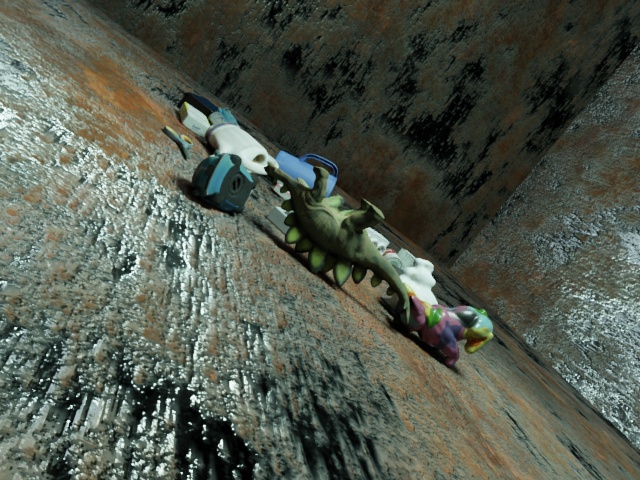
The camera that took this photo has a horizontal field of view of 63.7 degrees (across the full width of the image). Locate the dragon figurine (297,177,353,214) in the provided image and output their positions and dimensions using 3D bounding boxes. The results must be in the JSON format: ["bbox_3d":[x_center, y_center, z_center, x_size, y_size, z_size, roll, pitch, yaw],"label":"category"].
[{"bbox_3d":[0.005,-0.083,1.643,0.415,0.121,0.243,41,18,23],"label":"dragon figurine"}]

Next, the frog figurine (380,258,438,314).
[{"bbox_3d":[0.250,0.135,1.324,0.137,0.158,0.124,36,10,-12],"label":"frog figurine"}]

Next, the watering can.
[{"bbox_3d":[-0.263,-0.273,1.549,0.227,0.103,0.348,41,20,23],"label":"watering can"}]
